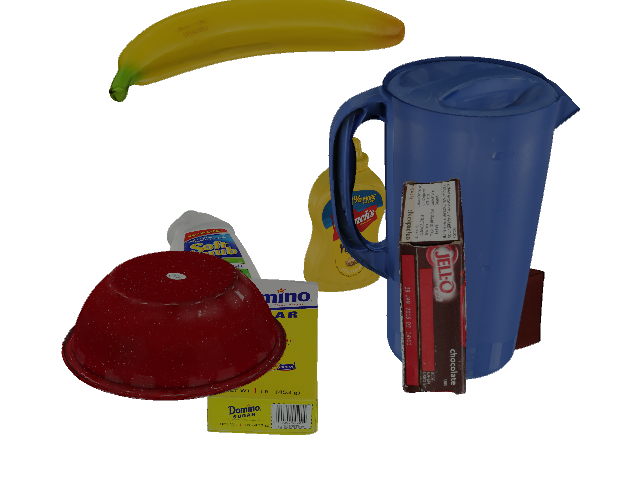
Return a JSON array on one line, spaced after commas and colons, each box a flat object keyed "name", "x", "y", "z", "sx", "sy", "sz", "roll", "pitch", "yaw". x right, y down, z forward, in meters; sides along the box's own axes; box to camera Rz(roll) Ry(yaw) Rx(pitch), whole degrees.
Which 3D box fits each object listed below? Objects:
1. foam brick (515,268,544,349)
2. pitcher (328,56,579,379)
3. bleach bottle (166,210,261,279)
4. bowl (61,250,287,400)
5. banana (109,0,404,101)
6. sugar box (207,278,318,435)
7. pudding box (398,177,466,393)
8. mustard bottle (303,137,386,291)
[{"name": "foam brick", "x": 0.194, "y": 0.068, "z": 1.103, "sx": 0.051, "sy": 0.078, "sz": 0.053, "roll": -14, "pitch": 20, "yaw": -43}, {"name": "pitcher", "x": 0.100, "y": -0.015, "z": 0.844, "sx": 0.149, "sy": 0.243, "sz": 0.144, "roll": 21, "pitch": 33, "yaw": 33}, {"name": "bleach bottle", "x": -0.128, "y": 0.030, "z": 1.170, "sx": 0.102, "sy": 0.068, "sz": 0.251, "roll": -5, "pitch": 26, "yaw": -16}, {"name": "bowl", "x": -0.104, "y": 0.050, "z": 0.762, "sx": 0.162, "sy": 0.055, "sz": 0.162, "roll": 1, "pitch": 23, "yaw": -1}, {"name": "banana", "x": -0.046, "y": -0.127, "z": 0.682, "sx": 0.197, "sy": 0.070, "sz": 0.037, "roll": -16, "pitch": -36, "yaw": -17}, {"name": "sugar box", "x": -0.048, "y": 0.098, "z": 0.952, "sx": 0.093, "sy": 0.048, "sz": 0.176, "roll": 3, "pitch": 34, "yaw": -2}, {"name": "pudding box", "x": 0.065, "y": 0.023, "z": 0.612, "sx": 0.039, "sy": 0.090, "sz": 0.113, "roll": -1, "pitch": 21, "yaw": 5}, {"name": "mustard bottle", "x": 0.032, "y": -0.033, "z": 1.289, "sx": 0.096, "sy": 0.192, "sz": 0.058, "roll": -7, "pitch": 29, "yaw": -20}]
